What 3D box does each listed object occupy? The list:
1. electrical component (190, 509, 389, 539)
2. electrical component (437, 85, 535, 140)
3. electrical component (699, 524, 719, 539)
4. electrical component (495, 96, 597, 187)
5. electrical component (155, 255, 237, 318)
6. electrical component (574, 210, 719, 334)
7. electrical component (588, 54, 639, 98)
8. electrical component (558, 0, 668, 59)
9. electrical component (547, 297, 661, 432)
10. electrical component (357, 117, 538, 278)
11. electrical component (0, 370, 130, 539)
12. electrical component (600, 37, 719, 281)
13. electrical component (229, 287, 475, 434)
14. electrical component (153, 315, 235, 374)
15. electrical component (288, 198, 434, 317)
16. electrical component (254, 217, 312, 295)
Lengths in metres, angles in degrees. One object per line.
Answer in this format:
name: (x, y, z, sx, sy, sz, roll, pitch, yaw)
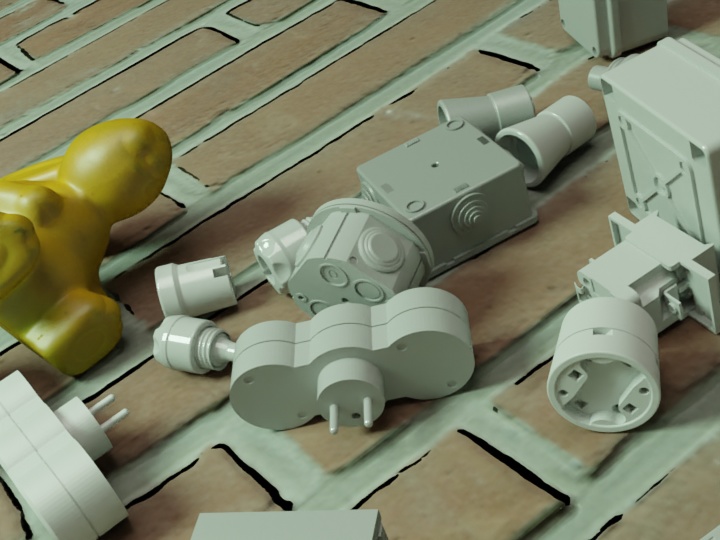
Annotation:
electrical component: (-0.038, 0.180, 0.450, 0.089, 0.061, 0.150, -5, 39, 18)
electrical component: (0.093, -0.108, 0.770, 0.065, 0.044, 0.044, -16, 37, -3)
electrical component: (0.166, 0.135, 0.422, 0.096, 0.061, 0.062, -27, 37, -23)
electrical component: (0.129, -0.090, 0.731, 0.065, 0.044, 0.044, -35, 39, -26)
electrical component: (-0.108, 0.012, 0.711, 0.046, 0.040, 0.040, -14, 37, -2)
electrical component: (0.159, 0.008, 0.595, 0.064, 0.042, 0.081, -33, 38, -11)
electrical component: (0.189, -0.129, 0.750, 0.043, 0.043, 0.062, -40, 40, -25)
electrical component: (0.187, -0.227, 0.815, 0.057, 0.113, 0.078, -19, 37, -5)
electrical component: (0.126, 0.047, 0.551, 0.055, 0.055, 0.047, -4, 36, 20)
electrical component: (0.055, -0.051, 0.707, 0.100, 0.048, 0.099, -27, 38, -10)
electrical component: (-0.168, 0.098, 0.618, 0.074, 0.052, 0.138, -36, 40, -20)
electrical component: (0.194, -0.060, 0.608, 0.056, 0.108, 0.108, -28, 38, -5)
electrical component: (-0.005, 0.061, 0.592, 0.138, 0.052, 0.073, -13, 38, 9)
electrical component: (-0.096, 0.048, 0.664, 0.061, 0.035, 0.035, 7, 44, 27)
electrical component: (0.000, 0.000, 0.644, 0.080, 0.080, 0.051, 3, 49, 27)
electrical component: (-0.035, -0.015, 0.707, 0.062, 0.043, 0.043, -30, 38, -16)
